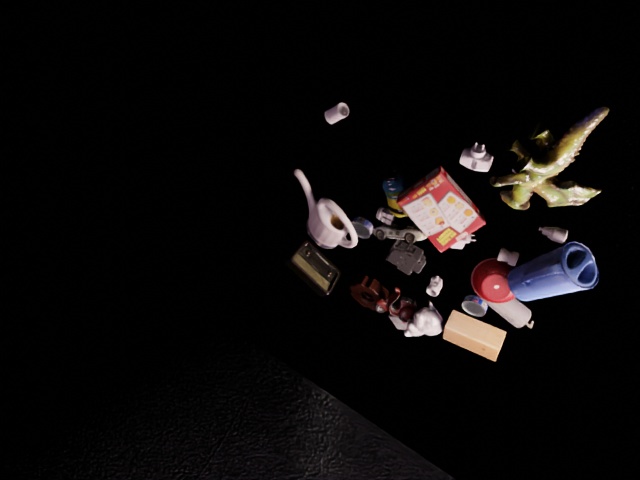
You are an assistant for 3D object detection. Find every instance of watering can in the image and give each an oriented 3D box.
[{"bbox_3d":[0.006,-0.097,1.917,0.349,0.105,0.220,49,151,9],"label":"watering can"}]

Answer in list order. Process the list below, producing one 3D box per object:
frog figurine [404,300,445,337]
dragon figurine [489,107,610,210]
[{"bbox_3d":[0.399,0.332,2.005,0.135,0.159,0.125,50,-175,-45],"label":"frog figurine"},{"bbox_3d":[0.587,-0.169,1.274,0.241,0.124,0.405,28,154,-20],"label":"dragon figurine"}]
